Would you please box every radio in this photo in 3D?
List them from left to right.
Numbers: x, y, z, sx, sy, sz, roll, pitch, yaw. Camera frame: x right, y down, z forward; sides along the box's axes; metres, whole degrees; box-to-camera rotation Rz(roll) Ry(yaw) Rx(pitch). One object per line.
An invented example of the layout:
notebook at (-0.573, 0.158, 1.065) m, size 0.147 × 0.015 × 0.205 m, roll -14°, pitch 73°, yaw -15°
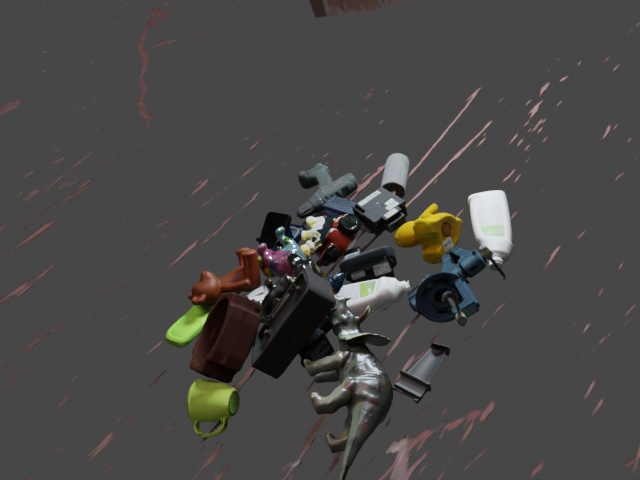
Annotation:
radio at (-0.063, 0.180, 1.189) m, size 0.229 × 0.073 × 0.131 m, roll -53°, pitch 17°, yaw 14°

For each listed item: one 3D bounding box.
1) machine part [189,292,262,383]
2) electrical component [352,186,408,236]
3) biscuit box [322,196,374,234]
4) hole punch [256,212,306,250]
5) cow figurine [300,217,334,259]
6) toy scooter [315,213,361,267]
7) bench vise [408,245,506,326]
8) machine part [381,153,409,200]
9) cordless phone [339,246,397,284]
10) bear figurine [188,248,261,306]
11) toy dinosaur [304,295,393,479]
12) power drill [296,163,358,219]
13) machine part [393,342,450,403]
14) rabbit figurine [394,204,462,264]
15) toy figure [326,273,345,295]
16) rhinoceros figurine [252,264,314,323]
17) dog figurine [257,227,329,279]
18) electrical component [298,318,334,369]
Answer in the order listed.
machine part at (-0.225, 0.232, 1.286) m, size 0.201 × 0.087 × 0.201 m, roll -16°, pitch 51°, yaw 64°
electrical component at (0.172, -0.075, 1.478) m, size 0.115 × 0.058 × 0.134 m, roll -34°, pitch 44°, yaw -12°
biscuit box at (0.097, -0.079, 1.618) m, size 0.063 × 0.059 × 0.203 m, roll -42°, pitch 38°, yaw -23°
hole punch at (-0.117, -0.017, 1.661) m, size 0.142 × 0.092 × 0.115 m, roll 14°, pitch 80°, yaw 39°
cow figurine at (-0.003, -0.003, 1.576) m, size 0.098 × 0.068 × 0.167 m, roll -4°, pitch 40°, yaw 18°
toy scooter at (0.039, 0.012, 1.488) m, size 0.184 × 0.075 × 0.135 m, roll -57°, pitch 3°, yaw -32°
bench vise at (0.300, 0.109, 1.168) m, size 0.224 × 0.128 × 0.241 m, roll -28°, pitch 16°, yaw 9°
machine part at (0.235, -0.196, 1.674) m, size 0.079 × 0.079 × 0.243 m, roll -8°, pitch 37°, yaw 23°
cordless phone at (0.127, 0.047, 1.425) m, size 0.147 × 0.088 × 0.184 m, roll -20°, pitch 16°, yaw 8°
bear figurine at (-0.266, 0.102, 1.463) m, size 0.196 × 0.131 × 0.120 m, roll -11°, pitch 6°, yaw -16°
toy dinosaur at (0.079, 0.293, 1.088) m, size 0.192 × 0.131 × 0.405 m, roll -23°, pitch 40°, yaw 3°
power drill at (-0.004, -0.170, 1.788) m, size 0.232 × 0.085 × 0.207 m, roll -28°, pitch 30°, yaw -7°
machine part at (0.213, 0.266, 1.100) m, size 0.139 × 0.039 × 0.084 m, roll -43°, pitch 30°, yaw -23°
rabbit figurine at (0.271, -0.026, 1.397) m, size 0.173 × 0.121 × 0.162 m, roll -11°, pitch 29°, yaw 52°
toy figure at (-0.007, 0.127, 1.283) m, size 0.154 × 0.057 × 0.064 m, roll -25°, pitch 17°, yaw -1°
rhinoceros figurine at (-0.089, 0.136, 1.346) m, size 0.190 × 0.112 × 0.073 m, roll -48°, pitch 55°, yaw 24°
dog figurine at (-0.071, 0.085, 1.474) m, size 0.108 × 0.191 × 0.219 m, roll -38°, pitch 70°, yaw -25°
electrical component at (-0.003, 0.238, 1.243) m, size 0.119 × 0.074 × 0.048 m, roll -40°, pitch 36°, yaw -26°
